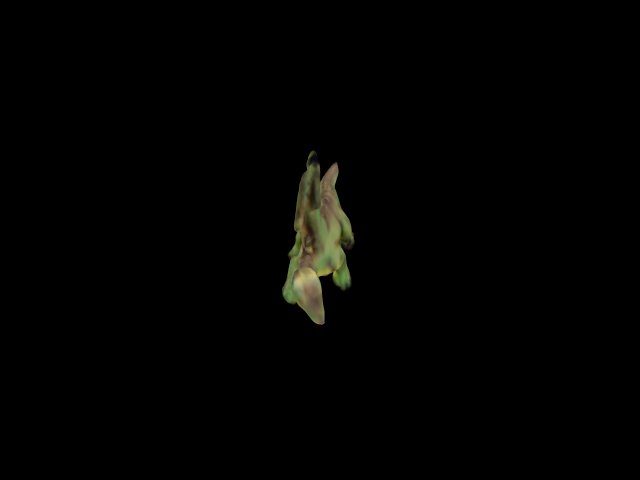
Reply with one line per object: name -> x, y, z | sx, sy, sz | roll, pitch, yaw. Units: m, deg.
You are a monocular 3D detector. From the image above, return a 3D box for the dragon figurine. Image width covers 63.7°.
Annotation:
dragon figurine -> 0.003, -0.043, 0.850 | 0.122, 0.420, 0.237 | 3, -34, 2
